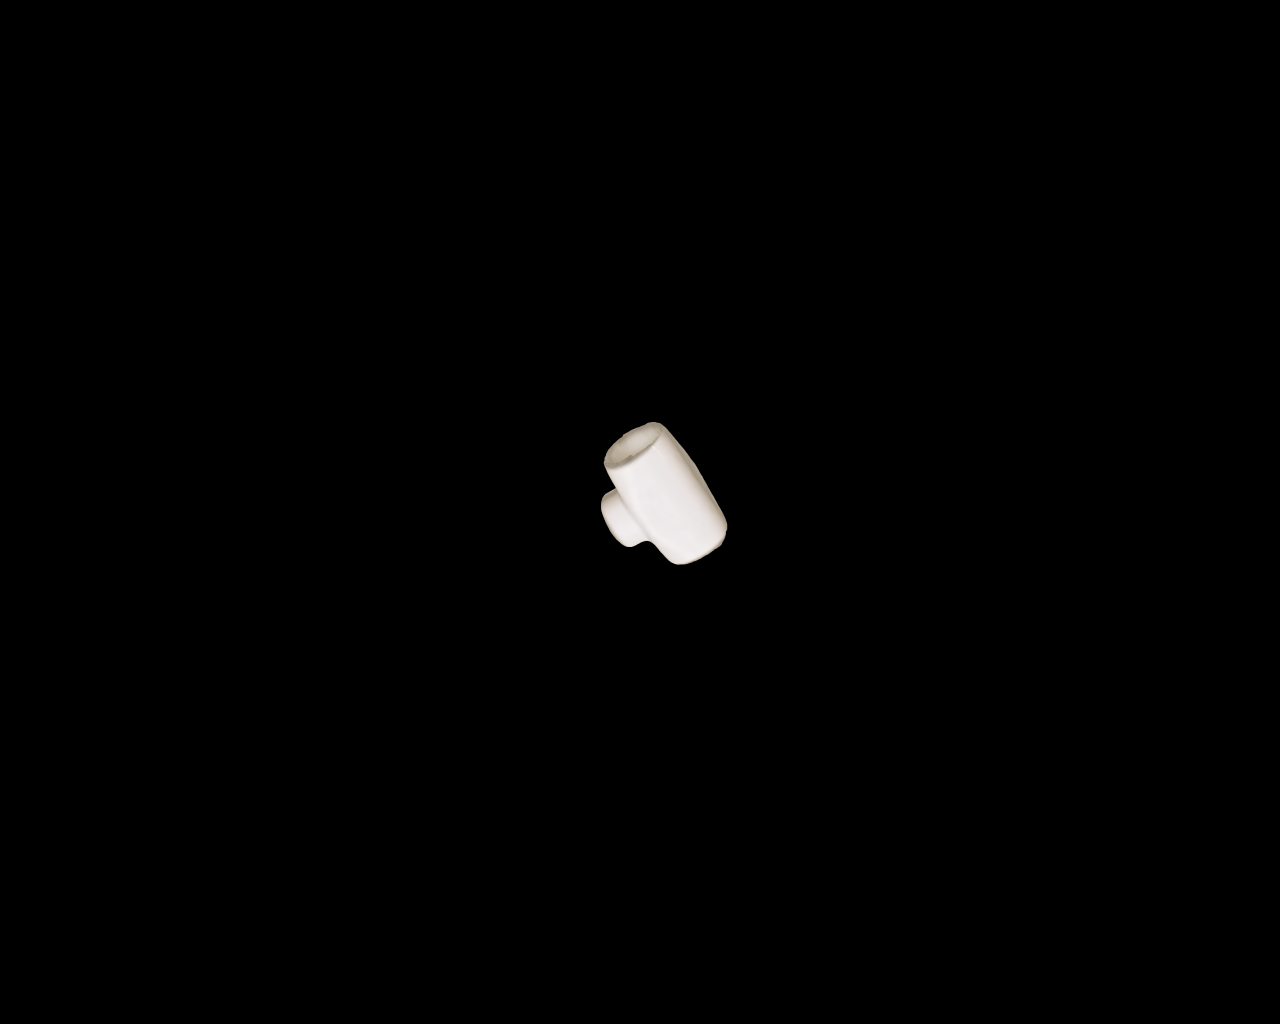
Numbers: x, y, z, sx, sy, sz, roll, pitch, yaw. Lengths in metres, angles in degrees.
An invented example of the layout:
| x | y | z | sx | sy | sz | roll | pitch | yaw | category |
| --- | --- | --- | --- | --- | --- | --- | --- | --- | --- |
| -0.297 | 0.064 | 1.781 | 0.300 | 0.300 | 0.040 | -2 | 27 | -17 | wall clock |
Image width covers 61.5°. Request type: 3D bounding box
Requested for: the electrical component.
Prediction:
| x | y | z | sx | sy | sz | roll | pitch | yaw | category |
| --- | --- | --- | --- | --- | --- | --- | --- | --- | --- |
| 0.001 | -0.003 | 0.650 | 0.079 | 0.077 | 0.044 | -29 | 24 | 14 | electrical component |
